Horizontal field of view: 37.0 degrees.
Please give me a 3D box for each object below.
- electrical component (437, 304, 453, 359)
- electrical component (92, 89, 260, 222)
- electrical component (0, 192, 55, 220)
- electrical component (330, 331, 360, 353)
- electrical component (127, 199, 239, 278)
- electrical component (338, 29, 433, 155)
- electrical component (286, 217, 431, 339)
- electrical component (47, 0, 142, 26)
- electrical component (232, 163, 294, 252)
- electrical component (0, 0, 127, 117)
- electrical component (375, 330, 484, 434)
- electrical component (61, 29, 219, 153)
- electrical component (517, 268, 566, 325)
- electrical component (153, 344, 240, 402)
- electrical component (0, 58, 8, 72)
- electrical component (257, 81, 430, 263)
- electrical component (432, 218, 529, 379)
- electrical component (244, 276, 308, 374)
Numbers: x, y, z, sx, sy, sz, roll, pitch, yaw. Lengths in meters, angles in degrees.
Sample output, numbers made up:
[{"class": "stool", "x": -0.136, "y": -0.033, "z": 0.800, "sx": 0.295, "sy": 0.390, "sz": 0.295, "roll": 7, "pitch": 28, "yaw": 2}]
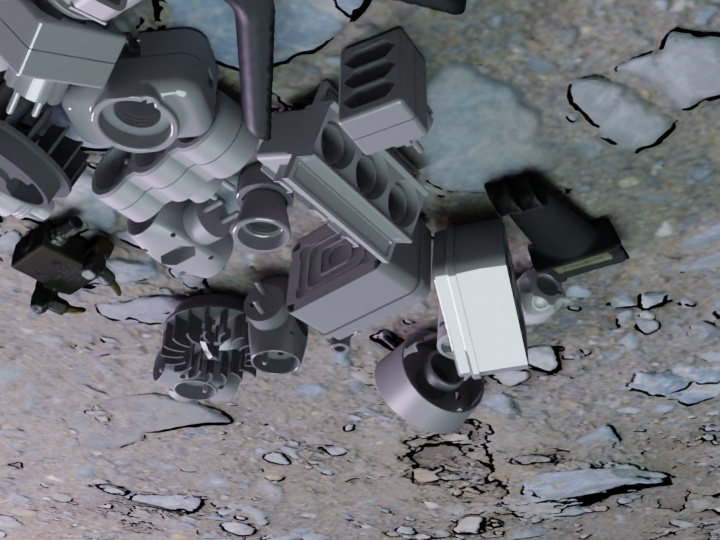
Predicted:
[{"class": "electrical component", "x": 0.097, "y": 0.048, "z": 0.971, "sx": 0.055, "sy": 0.047, "sz": 0.055, "roll": 1, "pitch": 146, "yaw": 1}, {"class": "electrical component", "x": -0.124, "y": -0.074, "z": 0.791, "sx": 0.138, "sy": 0.052, "sz": 0.074, "roll": -23, "pitch": 139, "yaw": 31}, {"class": "electrical component", "x": -0.264, "y": -0.060, "z": 0.824, "sx": 0.043, "sy": 0.043, "sz": 0.062, "roll": -24, "pitch": 140, "yaw": 32}, {"class": "electrical component", "x": -0.017, "y": 0.043, "z": 0.953, "sx": 0.043, "sy": 0.062, "sz": 0.043, "roll": 1, "pitch": 146, "yaw": 1}, {"class": "electrical component", "x": -0.130, "y": -0.035, "z": 0.856, "sx": 0.079, "sy": 0.043, "sz": 0.077, "roll": -25, "pitch": 138, "yaw": 33}, {"class": "electrical component", "x": 0.025, "y": -0.108, "z": 0.723, "sx": 0.047, "sy": 0.065, "sz": 0.077, "roll": -17, "pitch": 143, "yaw": 25}, {"class": "electrical component", "x": 0.000, "y": 0.000, "z": 0.875, "sx": 0.113, "sy": 0.078, "sz": 0.057, "roll": -28, "pitch": 134, "yaw": 35}, {"class": "electrical component", "x": -0.153, "y": -0.178, "z": 0.622, "sx": 0.058, "sy": 0.078, "sz": 0.057, "roll": 21, "pitch": 159, "yaw": -35}, {"class": "electrical component", "x": -0.073, "y": -0.048, "z": 0.825, "sx": 0.045, "sy": 0.055, "sz": 0.045, "roll": 1, "pitch": 146, "yaw": 1}, {"class": "electrical component", "x": -0.196, "y": -0.128, "z": 0.667, "sx": 0.066, "sy": 0.047, "sz": 0.076, "roll": -2, "pitch": 129, "yaw": -53}, {"class": "electrical component", "x": 0.066, "y": 0.107, "z": 1.020, "sx": 0.099, "sy": 0.099, "sz": 0.064, "roll": 17, "pitch": 137, "yaw": -22}, {"class": "electrical component", "x": -0.147, "y": -0.118, "z": 0.718, "sx": 0.095, "sy": 0.059, "sz": 0.053, "roll": -4, "pitch": 146, "yaw": 7}, {"class": "electrical component", "x": 0.149, "y": 0.028, "z": 0.943, "sx": 0.043, "sy": 0.043, "sz": 0.062, "roll": 13, "pitch": 145, "yaw": -18}, {"class": "electrical component", "x": -0.169, "y": 0.107, "z": 1.069, "sx": 0.077, "sy": 0.044, "sz": 0.079, "roll": 19, "pitch": 143, "yaw": -25}, {"class": "electrical component", "x": -0.240, "y": -0.166, "z": 0.665, "sx": 0.043, "sy": 0.043, "sz": 0.081, "roll": -10, "pitch": 145, "yaw": 16}, {"class": "electrical component", "x": -0.013, "y": -0.068, "z": 0.783, "sx": 0.063, "sy": 0.078, "sz": 0.121, "roll": 2, "pitch": 154, "yaw": 41}, {"class": "electrical component", "x": 0.098, "y": 0.023, "z": 0.875, "sx": 0.057, "sy": 0.078, "sz": 0.113, "roll": -10, "pitch": 117, "yaw": 12}, {"class": "electrical component", "x": -0.077, "y": 0.039, "z": 0.935, "sx": 0.043, "sy": 0.077, "sz": 0.079, "roll": -8, "pitch": 145, "yaw": 15}]
